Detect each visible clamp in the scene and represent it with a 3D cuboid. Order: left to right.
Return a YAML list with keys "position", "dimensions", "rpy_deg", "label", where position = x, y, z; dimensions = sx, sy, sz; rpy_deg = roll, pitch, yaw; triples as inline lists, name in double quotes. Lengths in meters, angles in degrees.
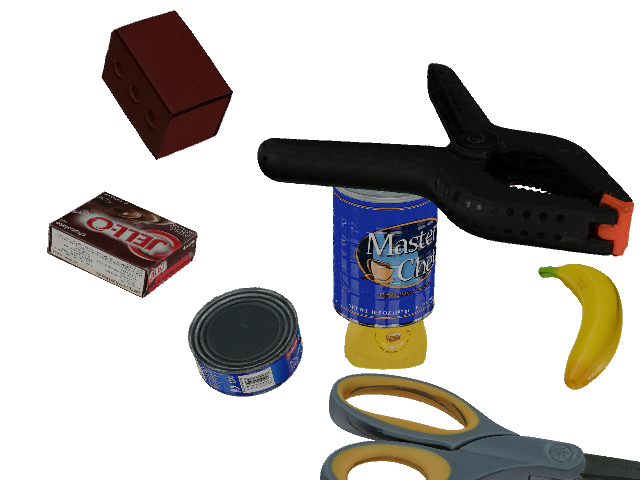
- position: [0.077, -0.040, 0.609]
  dimensions: [0.164, 0.036, 0.210]
  rpy_deg: [-25, 40, -29]
  label: "clamp"

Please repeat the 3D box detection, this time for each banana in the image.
- position: [0.258, 0.074, 1.030]
  dimensions: [0.070, 0.037, 0.197]
  rpy_deg: [-28, 23, 18]
  label: "banana"

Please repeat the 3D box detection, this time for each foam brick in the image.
- position: [-0.105, -0.106, 0.723]
  dimensions: [0.051, 0.078, 0.053]
  rpy_deg: [-26, -18, -30]
  label: "foam brick"

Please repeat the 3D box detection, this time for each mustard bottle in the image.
- position: [0.083, 0.053, 1.254]
  dimensions: [0.096, 0.192, 0.058]
  rpy_deg: [1, 14, -12]
  label: "mustard bottle"

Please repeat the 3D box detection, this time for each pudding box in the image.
- position: [-0.188, 0.002, 1.016]
  dimensions: [0.114, 0.039, 0.089]
  rpy_deg: [21, 29, 17]
  label: "pudding box"

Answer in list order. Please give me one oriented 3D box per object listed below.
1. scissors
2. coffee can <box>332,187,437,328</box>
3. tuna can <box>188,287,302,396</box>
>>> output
- position: [0.088, 0.103, 0.449]
  dimensions: [0.202, 0.016, 0.096]
  rpy_deg: [16, 33, 24]
  label: "scissors"
- position: [0.062, -0.001, 1.037]
  dimensions: [0.103, 0.140, 0.103]
  rpy_deg: [-1, 27, 0]
  label: "coffee can"
- position: [-0.057, 0.079, 0.826]
  dimensions: [0.086, 0.034, 0.086]
  rpy_deg: [-6, 43, 5]
  label: "tuna can"
